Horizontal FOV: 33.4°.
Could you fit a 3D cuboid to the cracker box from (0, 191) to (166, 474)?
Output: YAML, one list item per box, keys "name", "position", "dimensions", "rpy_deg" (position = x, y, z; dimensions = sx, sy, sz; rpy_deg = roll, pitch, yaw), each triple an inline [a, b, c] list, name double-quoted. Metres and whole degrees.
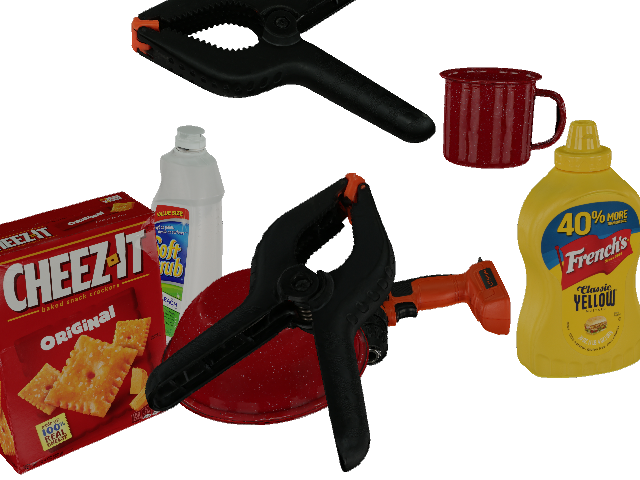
- name: "cracker box"
  position: [-0.224, 0.082, 0.967]
  dimensions: [0.163, 0.214, 0.072]
  rpy_deg: [-19, 30, -34]

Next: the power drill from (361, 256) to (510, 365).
- name: "power drill"
  position: [0.115, 0.077, 1.203]
  dimensions: [0.187, 0.057, 0.184]
  rpy_deg: [-3, 27, -2]

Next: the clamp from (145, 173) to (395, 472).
- name: "clamp"
  position: [-0.001, 0.040, 0.564]
  dimensions: [0.120, 0.171, 0.039]
  rpy_deg: [25, -26, 18]

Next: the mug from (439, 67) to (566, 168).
- name: "mug"
  position: [0.167, -0.113, 0.986]
  dimensions: [0.117, 0.081, 0.093]
  rpy_deg: [4, 17, 13]

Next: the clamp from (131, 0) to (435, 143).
- name: "clamp"
  position: [-0.022, -0.132, 0.734]
  dimensions: [0.209, 0.164, 0.036]
  rpy_deg: [-7, -27, -12]

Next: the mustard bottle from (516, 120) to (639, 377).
- name: "mustard bottle"
  position: [0.197, 0.005, 0.805]
  dimensions: [0.096, 0.192, 0.058]
  rpy_deg: [-6, 17, -10]

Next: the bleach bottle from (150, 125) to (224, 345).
- name: "bleach bottle"
  position: [-0.149, -0.002, 1.139]
  dimensions: [0.103, 0.251, 0.067]
  rpy_deg: [26, 31, 37]

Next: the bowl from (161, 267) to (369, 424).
- name: "bowl"
  position: [-0.044, 0.067, 0.810]
  dimensions: [0.162, 0.055, 0.162]
  rpy_deg: [-3, 31, 2]
